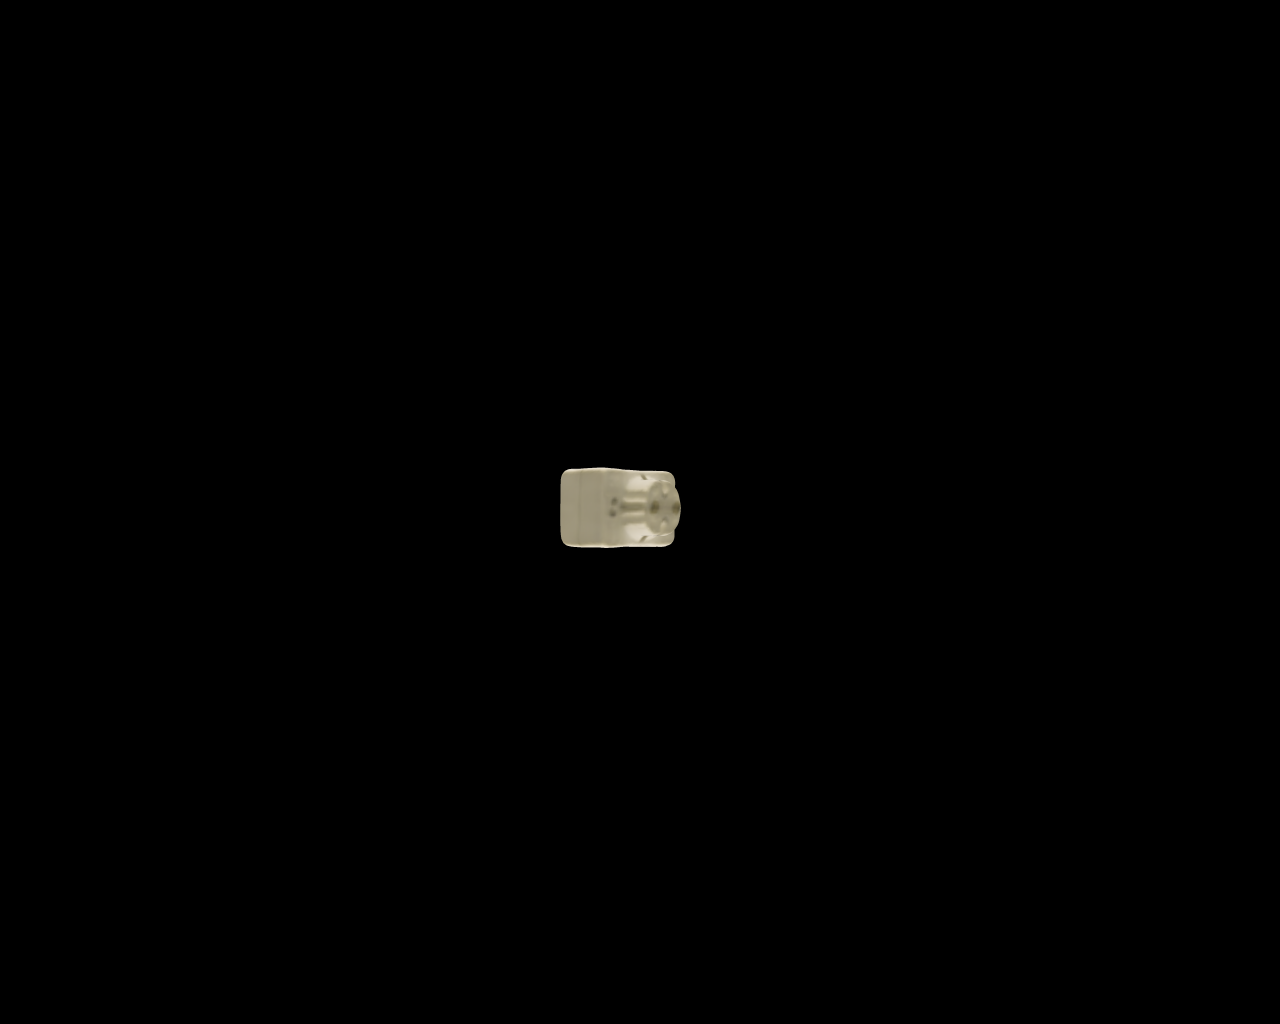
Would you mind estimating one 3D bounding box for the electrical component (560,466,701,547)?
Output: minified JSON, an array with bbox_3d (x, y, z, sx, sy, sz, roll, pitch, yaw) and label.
[{"bbox_3d":[0.001,-0.003,0.650,0.076,0.047,0.066,-2,-3,43],"label":"electrical component"}]
